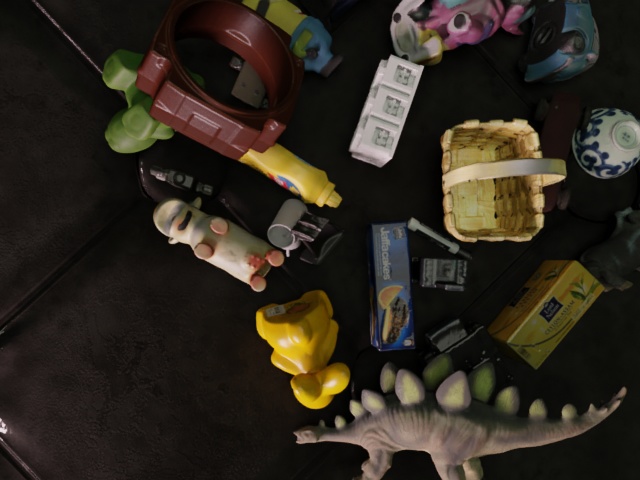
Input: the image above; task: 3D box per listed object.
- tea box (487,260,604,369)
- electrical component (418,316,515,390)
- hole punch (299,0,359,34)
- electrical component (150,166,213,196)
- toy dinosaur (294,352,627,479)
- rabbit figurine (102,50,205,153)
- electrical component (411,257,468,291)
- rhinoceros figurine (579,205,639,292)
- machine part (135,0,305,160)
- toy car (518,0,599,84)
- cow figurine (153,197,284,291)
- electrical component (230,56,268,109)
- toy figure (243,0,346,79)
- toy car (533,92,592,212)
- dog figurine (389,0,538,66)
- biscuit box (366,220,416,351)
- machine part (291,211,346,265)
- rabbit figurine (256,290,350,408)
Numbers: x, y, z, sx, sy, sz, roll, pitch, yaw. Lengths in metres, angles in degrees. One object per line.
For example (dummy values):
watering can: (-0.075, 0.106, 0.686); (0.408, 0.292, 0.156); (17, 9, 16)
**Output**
tea box: (0.353, 0.114, 0.855); (0.068, 0.098, 0.169); (41, 84, -3)
electrical component: (0.228, 0.193, 0.863); (0.115, 0.058, 0.134); (-33, 91, -7)
hole punch: (0.018, -0.421, 0.850); (0.092, 0.116, 0.142); (-36, 91, -37)
electrical component: (-0.213, -0.092, 0.834); (0.094, 0.063, 0.021); (19, 87, -5)
toy dinosaur: (0.190, 0.274, 0.788); (0.472, 0.105, 0.198); (-3, 97, 11)
rabbit figurine: (-0.258, -0.197, 0.803); (0.159, 0.170, 0.121); (-35, 94, -46)
electrical component: (0.189, 0.051, 0.834); (0.075, 0.119, 0.047); (2, 88, -2)
rhinoceros figurine: (0.516, 0.005, 0.890); (0.190, 0.073, 0.112); (-37, 81, -3)
machine part: (-0.129, -0.228, 0.732); (0.201, 0.087, 0.201); (26, 56, -22)
toy car: (0.403, -0.322, 0.882); (0.103, 0.109, 0.161); (21, 74, -25)
cow figurine: (-0.160, -0.004, 0.818); (0.195, 0.127, 0.085); (30, 86, -17)
electrical component: (-0.098, -0.255, 0.862); (0.102, 0.045, 0.078); (23, 115, -1)
toy figure: (-0.046, -0.323, 0.849); (0.180, 0.082, 0.089); (40, 85, -5)
toy car: (0.384, -0.144, 0.890); (0.089, 0.053, 0.202); (13, 86, 16)
dog figurine: (0.242, -0.358, 0.868); (0.219, 0.191, 0.108); (-18, 86, -39)
biscuit box: (0.111, 0.071, 0.856); (0.063, 0.059, 0.202); (-3, 88, -5)
machine part: (-0.002, -0.002, 0.814); (0.084, 0.138, 0.039); (-42, 69, -3)
rabbit figurine: (-0.011, 0.180, 0.811); (0.122, 0.162, 0.173); (-16, 107, -17)
